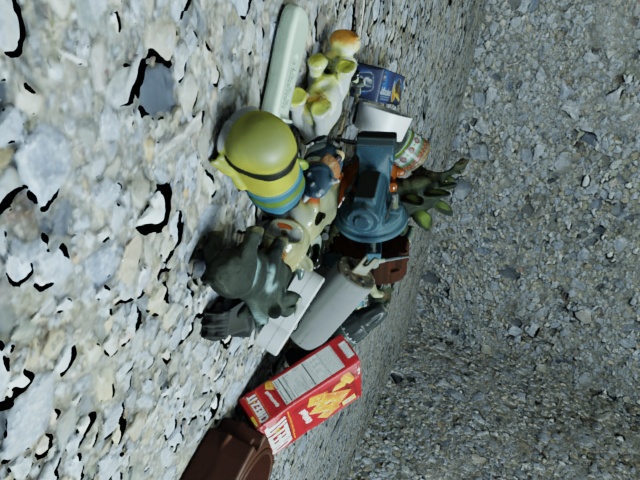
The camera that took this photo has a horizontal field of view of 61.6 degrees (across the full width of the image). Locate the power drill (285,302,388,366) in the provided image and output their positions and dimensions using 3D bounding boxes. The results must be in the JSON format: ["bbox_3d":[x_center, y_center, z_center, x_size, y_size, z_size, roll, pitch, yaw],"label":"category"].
[{"bbox_3d":[0.044,0.183,1.101,0.232,0.086,0.207,-35,-175,8],"label":"power drill"}]

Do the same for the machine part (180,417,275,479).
[{"bbox_3d":[-0.150,0.398,0.832,0.200,0.087,0.201,86,25,-50],"label":"machine part"}]

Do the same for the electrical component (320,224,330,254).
[{"bbox_3d":[-0.002,-0.003,0.963,0.094,0.021,0.063,-120,-136,-73],"label":"electrical component"}]

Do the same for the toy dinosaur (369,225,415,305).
[{"bbox_3d":[0.150,0.090,1.388,0.192,0.131,0.404,-27,130,-76],"label":"toy dinosaur"}]

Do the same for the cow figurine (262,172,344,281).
[{"bbox_3d":[-0.030,-0.026,0.806,0.195,0.086,0.127,-51,149,-57],"label":"cow figurine"}]

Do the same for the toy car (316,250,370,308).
[{"bbox_3d":[0.020,0.085,1.017,0.103,0.162,0.109,-13,104,-24],"label":"toy car"}]

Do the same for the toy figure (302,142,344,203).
[{"bbox_3d":[-0.001,-0.098,0.751,0.064,0.058,0.154,-57,-174,22],"label":"toy figure"}]

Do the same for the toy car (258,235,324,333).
[{"bbox_3d":[-0.049,0.076,0.888,0.201,0.056,0.073,-68,157,-4],"label":"toy car"}]

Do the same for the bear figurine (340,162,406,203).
[{"bbox_3d":[0.097,-0.108,1.082,0.196,0.120,0.131,-37,146,-73],"label":"bear figurine"}]

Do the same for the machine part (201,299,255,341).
[{"bbox_3d":[-0.115,0.105,0.737,0.084,0.039,0.139,-69,166,7],"label":"machine part"}]

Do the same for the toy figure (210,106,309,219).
[{"bbox_3d":[-0.058,-0.086,0.635,0.180,0.089,0.082,67,36,-62],"label":"toy figure"}]

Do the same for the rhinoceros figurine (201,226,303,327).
[{"bbox_3d":[-0.075,0.050,0.669,0.190,0.073,0.112,43,42,-63],"label":"rhinoceros figurine"}]

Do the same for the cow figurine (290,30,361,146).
[{"bbox_3d":[0.015,-0.219,0.776,0.098,0.068,0.167,85,30,-65],"label":"cow figurine"}]

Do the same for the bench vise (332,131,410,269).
[{"bbox_3d":[0.090,-0.058,0.917,0.224,0.129,0.240,-88,173,-47],"label":"bench vise"}]

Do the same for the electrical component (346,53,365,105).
[{"bbox_3d":[0.045,-0.267,0.866,0.102,0.045,0.078,9,99,-74],"label":"electrical component"}]

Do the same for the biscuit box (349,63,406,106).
[{"bbox_3d":[0.112,-0.295,1.029,0.202,0.059,0.062,-30,135,-66],"label":"biscuit box"}]

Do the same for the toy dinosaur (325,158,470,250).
[{"bbox_3d":[0.174,-0.093,1.197,0.471,0.199,0.104,-25,128,-24],"label":"toy dinosaur"}]

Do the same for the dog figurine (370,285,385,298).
[{"bbox_3d":[0.075,0.065,1.245,0.172,0.121,0.190,-51,139,-59],"label":"dog figurine"}]

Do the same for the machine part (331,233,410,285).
[{"bbox_3d":[0.105,0.026,1.129,0.179,0.180,0.056,-49,144,-54],"label":"machine part"}]

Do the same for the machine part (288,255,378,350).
[{"bbox_3d":[0.015,0.111,0.924,0.243,0.079,0.079,-51,175,28],"label":"machine part"}]
